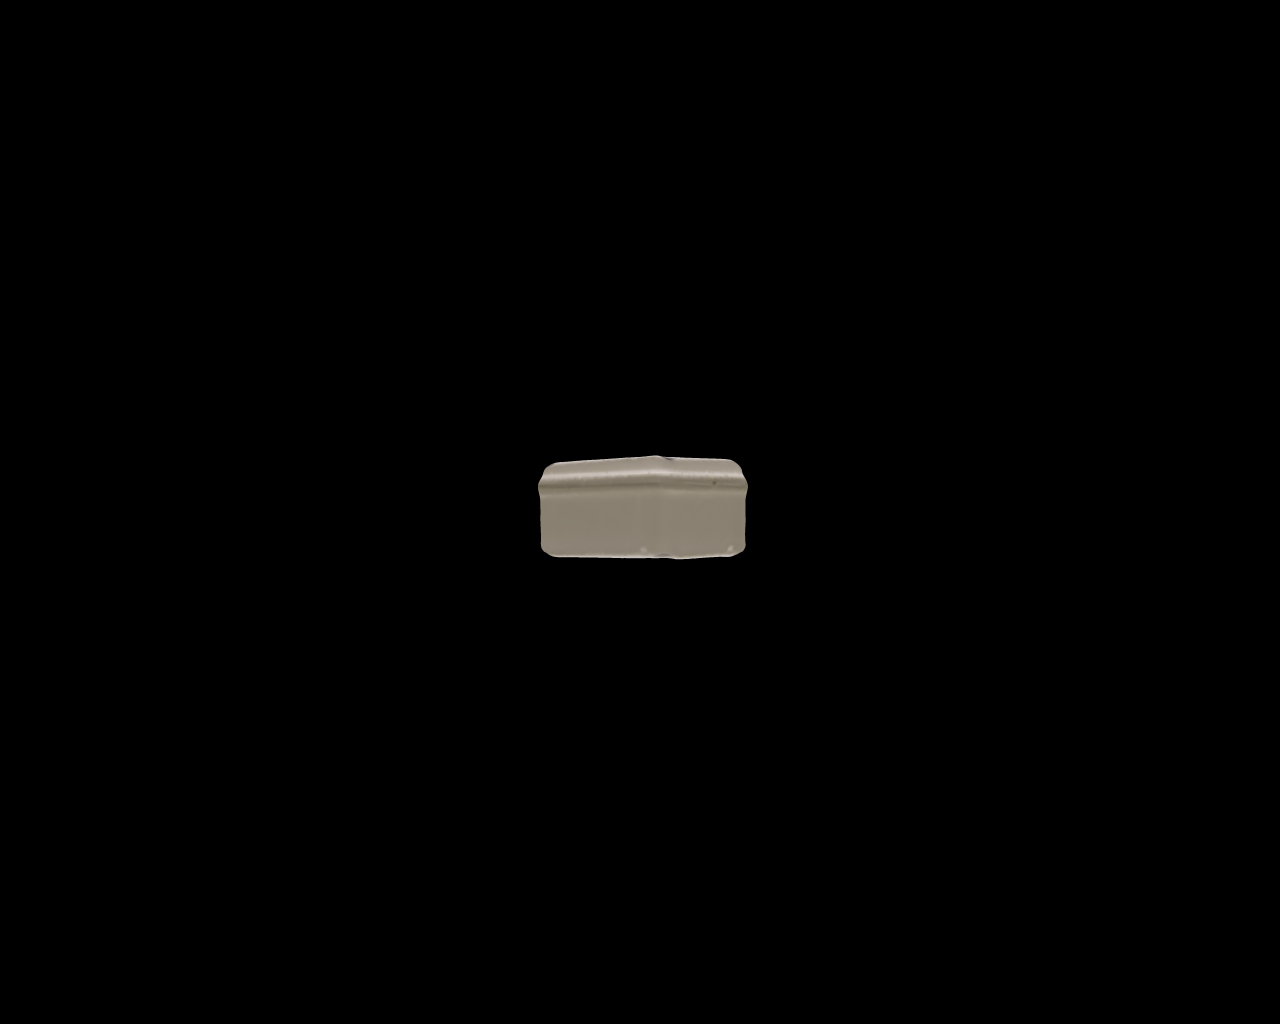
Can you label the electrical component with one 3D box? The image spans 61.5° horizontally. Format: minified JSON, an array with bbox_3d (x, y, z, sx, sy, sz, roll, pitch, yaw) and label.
[{"bbox_3d":[0.001,-0.003,0.650,0.113,0.057,0.078,0,0,44],"label":"electrical component"}]
